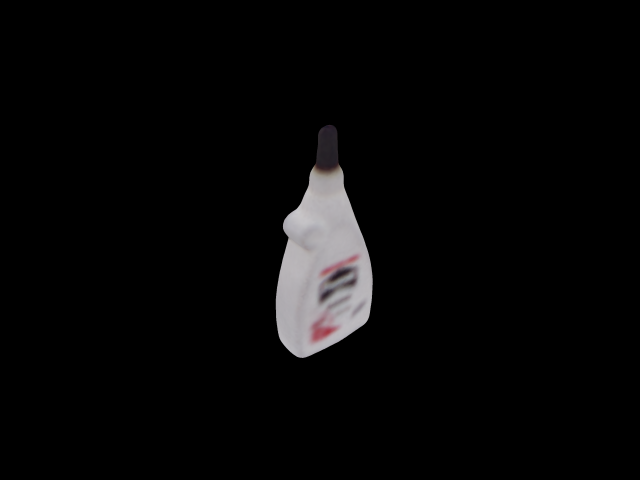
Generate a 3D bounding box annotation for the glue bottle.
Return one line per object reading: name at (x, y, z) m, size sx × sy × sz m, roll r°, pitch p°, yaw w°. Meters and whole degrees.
glue bottle at (0.004, 0.001, 0.400) m, size 0.078 × 0.173 × 0.037 m, roll -27°, pitch 43°, yaw -32°
